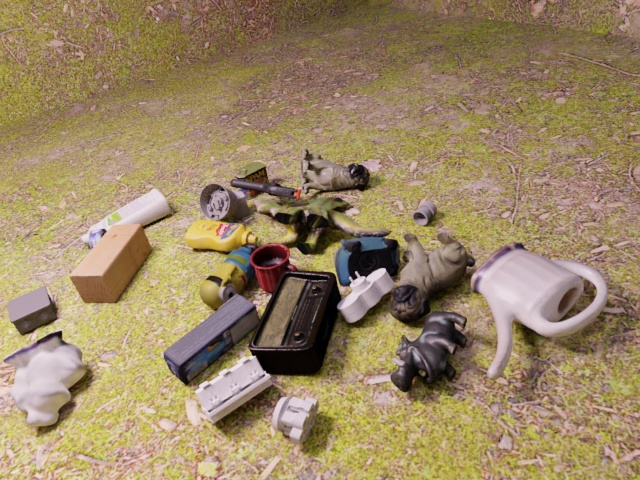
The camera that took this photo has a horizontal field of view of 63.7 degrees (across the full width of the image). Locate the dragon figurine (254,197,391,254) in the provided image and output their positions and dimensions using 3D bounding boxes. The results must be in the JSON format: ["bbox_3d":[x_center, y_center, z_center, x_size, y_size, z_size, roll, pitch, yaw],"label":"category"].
[{"bbox_3d":[0.004,-0.068,1.345,0.410,0.120,0.247,4,29,18],"label":"dragon figurine"}]

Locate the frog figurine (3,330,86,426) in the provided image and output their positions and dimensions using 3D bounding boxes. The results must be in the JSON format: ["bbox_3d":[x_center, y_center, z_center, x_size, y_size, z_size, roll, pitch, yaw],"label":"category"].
[{"bbox_3d":[-0.527,0.279,1.006,0.138,0.120,0.161,-19,71,-27],"label":"frog figurine"}]

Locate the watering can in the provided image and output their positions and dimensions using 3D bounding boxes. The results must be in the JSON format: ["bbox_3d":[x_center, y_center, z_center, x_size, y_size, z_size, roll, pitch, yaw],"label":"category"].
[{"bbox_3d":[0.382,0.116,0.985,0.351,0.102,0.227,-26,37,-22],"label":"watering can"}]
